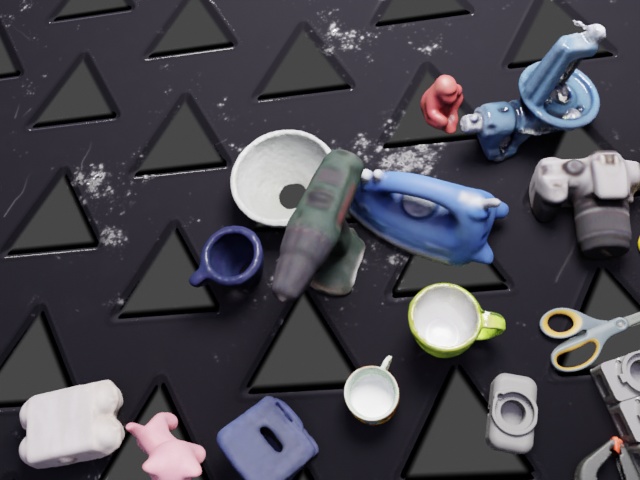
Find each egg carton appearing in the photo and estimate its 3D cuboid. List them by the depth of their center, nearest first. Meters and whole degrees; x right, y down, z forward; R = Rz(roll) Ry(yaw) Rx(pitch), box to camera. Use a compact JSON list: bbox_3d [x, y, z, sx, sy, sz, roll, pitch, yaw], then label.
[{"bbox_3d":[-0.354,0.265,0.818,0.150,0.069,0.107,-14,67,4],"label":"egg carton"}]

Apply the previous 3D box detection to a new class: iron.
[{"bbox_3d":[0.137,-0.056,0.825,0.257,0.141,0.119,17,72,15],"label":"iron"}]

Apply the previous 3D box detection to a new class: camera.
[{"bbox_3d":[0.379,-0.049,0.804,0.143,0.101,0.137,0,69,9],"label":"camera"}]

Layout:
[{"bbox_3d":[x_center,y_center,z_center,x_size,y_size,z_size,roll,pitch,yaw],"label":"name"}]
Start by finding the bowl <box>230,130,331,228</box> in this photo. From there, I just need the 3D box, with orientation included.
[{"bbox_3d":[-0.052,-0.085,0.904,0.167,0.075,0.167,-3,68,8],"label":"bowl"}]

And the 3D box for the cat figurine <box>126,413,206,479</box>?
[{"bbox_3d":[-0.207,0.285,0.760,0.127,0.118,0.067,36,78,20],"label":"cat figurine"}]

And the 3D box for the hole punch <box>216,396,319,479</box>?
[{"bbox_3d":[-0.068,0.269,0.758,0.101,0.091,0.108,-43,68,-8],"label":"hole punch"}]

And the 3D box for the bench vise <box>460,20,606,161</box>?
[{"bbox_3d":[0.312,-0.198,0.809,0.207,0.220,0.121,-33,67,-4],"label":"bench vise"}]

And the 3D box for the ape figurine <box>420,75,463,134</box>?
[{"bbox_3d":[0.196,-0.224,0.908,0.078,0.092,0.076,-41,68,-8],"label":"ape figurine"}]

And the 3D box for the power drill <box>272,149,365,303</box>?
[{"bbox_3d":[0.007,0.003,0.786,0.075,0.209,0.230,14,72,15],"label":"power drill"}]

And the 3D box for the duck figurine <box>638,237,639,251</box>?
[{"bbox_3d":[0.492,0.010,0.770,0.077,0.086,0.104,-40,68,-7],"label":"duck figurine"}]

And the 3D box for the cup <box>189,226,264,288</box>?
[{"bbox_3d":[-0.131,0.044,0.855,0.118,0.095,0.091,-34,67,-5],"label":"cup"}]
